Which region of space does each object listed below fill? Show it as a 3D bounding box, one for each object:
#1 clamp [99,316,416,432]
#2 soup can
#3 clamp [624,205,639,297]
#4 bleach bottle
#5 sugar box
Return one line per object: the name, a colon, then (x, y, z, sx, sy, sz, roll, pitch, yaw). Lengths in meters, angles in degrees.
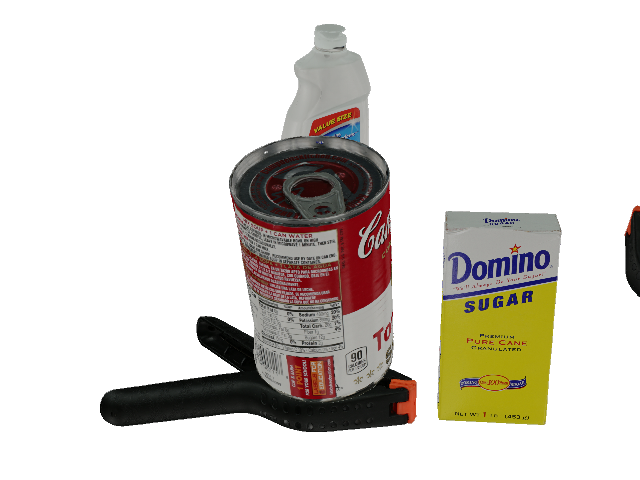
clamp: (-0.032, 0.098, 0.774, 0.210, 0.036, 0.164, 3, 19, 12)
soup can: (-0.002, 0.014, 0.476, 0.068, 0.102, 0.068, -3, 35, 2)
clamp: (0.267, 0.039, 0.703, 0.120, 0.039, 0.171, -2, 45, -19)
bleach bottle: (-0.003, -0.091, 1.075, 0.102, 0.251, 0.068, -5, 28, -14)
sugar box: (0.146, 0.065, 0.884, 0.093, 0.176, 0.048, 1, 23, 6)
